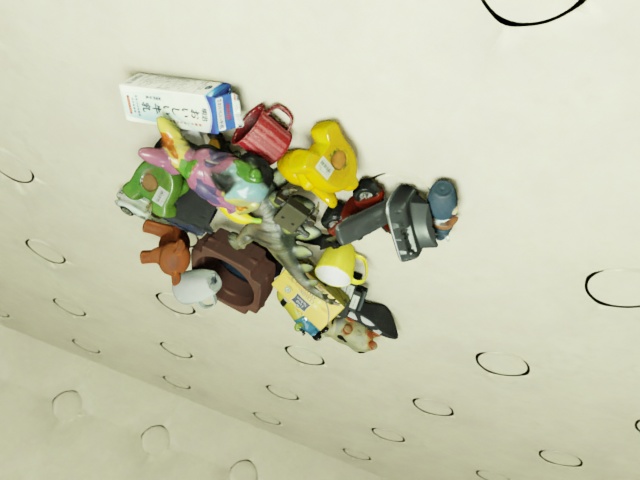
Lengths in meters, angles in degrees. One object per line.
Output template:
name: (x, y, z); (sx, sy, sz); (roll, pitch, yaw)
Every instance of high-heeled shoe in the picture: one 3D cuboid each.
high-heeled shoe: (0.099, 0.204, 1.472); (0.145, 0.086, 0.248); (-19, 121, 39)

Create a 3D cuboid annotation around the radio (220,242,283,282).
radio: (-0.202, 0.064, 1.456); (0.131, 0.073, 0.229); (37, 142, -20)

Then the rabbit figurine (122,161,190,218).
rabbit figurine: (-0.329, -0.148, 1.173); (0.121, 0.170, 0.159); (24, 107, 4)

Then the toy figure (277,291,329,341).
toy figure: (-0.053, 0.199, 1.512); (0.089, 0.082, 0.180); (-27, 102, 39)

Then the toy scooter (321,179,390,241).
toy scooter: (0.095, -0.047, 1.132); (0.135, 0.075, 0.184); (31, 141, -18)

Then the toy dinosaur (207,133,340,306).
toy dinosaur: (-0.106, -0.037, 1.177); (0.199, 0.105, 0.470); (-12, 117, 35)

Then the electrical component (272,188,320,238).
electrical component: (-0.049, -0.057, 1.072); (0.102, 0.045, 0.078); (30, 133, -9)

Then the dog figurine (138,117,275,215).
dog figurine: (-0.213, -0.139, 0.988); (0.219, 0.108, 0.192); (30, 167, -27)

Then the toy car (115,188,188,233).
toy car: (-0.423, -0.077, 1.376); (0.202, 0.073, 0.056); (28, 150, -10)

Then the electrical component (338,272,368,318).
electrical component: (0.051, 0.130, 1.371); (0.134, 0.058, 0.114); (22, 112, 8)

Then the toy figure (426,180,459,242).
toy figure: (0.242, -0.053, 1.053); (0.058, 0.064, 0.154); (-22, 145, -3)

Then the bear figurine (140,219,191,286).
bear figurine: (-0.368, 0.029, 1.267); (0.132, 0.196, 0.120); (7, 104, -9)

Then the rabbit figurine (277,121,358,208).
rabbit figurine: (-0.008, -0.143, 1.043); (0.173, 0.122, 0.162); (3, 154, 49)

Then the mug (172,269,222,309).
mug: (-0.287, 0.119, 1.300); (0.107, 0.081, 0.109); (-15, 109, 35)

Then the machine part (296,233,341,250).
machine part: (-0.003, -0.004, 1.244); (0.139, 0.084, 0.039); (11, 114, 27)

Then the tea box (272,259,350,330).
tea box: (-0.022, 0.126, 1.324); (0.169, 0.068, 0.098); (42, 113, 1)

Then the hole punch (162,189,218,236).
hole punch: (-0.309, -0.072, 1.291); (0.142, 0.116, 0.092); (28, 154, -8)

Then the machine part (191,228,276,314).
machine part: (-0.215, 0.078, 1.339); (0.201, 0.087, 0.201); (26, 142, 11)

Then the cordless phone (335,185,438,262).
cordless phone: (0.128, -0.010, 1.057); (0.184, 0.089, 0.146); (-25, 124, -7)

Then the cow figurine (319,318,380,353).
cow figurine: (0.068, 0.270, 1.591); (0.195, 0.085, 0.127); (30, 140, -14)
